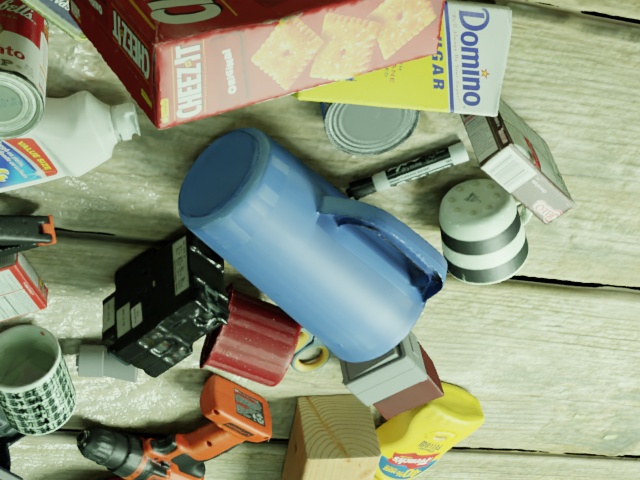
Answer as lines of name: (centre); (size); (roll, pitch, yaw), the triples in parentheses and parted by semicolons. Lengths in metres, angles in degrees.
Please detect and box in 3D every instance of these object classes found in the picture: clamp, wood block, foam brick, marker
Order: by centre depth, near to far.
clamp: (-0.350, 0.006, 0.971); (0.209, 0.036, 0.165); (-7, 169, -22)
marker: (0.082, -0.065, 1.021); (0.121, 0.020, 0.020); (-20, 136, 9)
foam brick: (0.095, 0.163, 1.240); (0.078, 0.051, 0.053); (-25, 135, 13)
wood block: (0.007, 0.290, 1.326); (0.090, 0.091, 0.206); (0, 136, -11)

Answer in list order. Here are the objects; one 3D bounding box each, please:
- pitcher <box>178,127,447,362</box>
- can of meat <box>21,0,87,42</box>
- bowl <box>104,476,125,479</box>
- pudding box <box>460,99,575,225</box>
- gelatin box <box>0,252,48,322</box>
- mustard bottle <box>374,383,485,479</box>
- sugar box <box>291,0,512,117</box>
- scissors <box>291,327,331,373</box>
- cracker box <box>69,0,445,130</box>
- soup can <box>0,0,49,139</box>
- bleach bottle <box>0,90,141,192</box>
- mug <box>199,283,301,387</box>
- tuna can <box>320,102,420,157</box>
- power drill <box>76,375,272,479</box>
pitcher: (-0.007, 0.001, 0.992); (0.149, 0.145, 0.242); (-46, 127, 6)
can of meat: (-0.179, -0.207, 0.782); (0.084, 0.057, 0.102); (-33, 144, 18)
bowl: (-0.251, 0.347, 1.357); (0.162, 0.055, 0.162); (-6, 137, -6)
pudding box: (0.179, -0.077, 0.977); (0.039, 0.090, 0.113); (-35, 131, 21)
gelatin box: (-0.323, 0.047, 1.046); (0.089, 0.030, 0.073); (-16, 138, 5)
mustard bottle: (0.112, 0.255, 1.334); (0.096, 0.058, 0.192); (17, 131, -31)
sugar box: (0.067, -0.155, 0.878); (0.176, 0.048, 0.093); (3, 106, -13)
scissors: (0.021, 0.093, 1.176); (0.202, 0.016, 0.096); (-29, 136, 18)
cracker box: (-0.047, -0.169, 0.732); (0.213, 0.164, 0.072); (-18, 135, -24)
soup can: (-0.244, -0.134, 0.818); (0.068, 0.102, 0.068); (-6, 137, -6)
bleach bottle: (-0.279, -0.085, 0.894); (0.250, 0.068, 0.102); (-11, 139, -4)
mug: (-0.073, 0.102, 1.108); (0.081, 0.093, 0.117); (21, 174, -11)
tuna can: (0.044, -0.117, 0.947); (0.086, 0.034, 0.086); (-6, 137, -6)
power drill: (-0.165, 0.230, 1.253); (0.188, 0.057, 0.184); (-34, 136, 26)
